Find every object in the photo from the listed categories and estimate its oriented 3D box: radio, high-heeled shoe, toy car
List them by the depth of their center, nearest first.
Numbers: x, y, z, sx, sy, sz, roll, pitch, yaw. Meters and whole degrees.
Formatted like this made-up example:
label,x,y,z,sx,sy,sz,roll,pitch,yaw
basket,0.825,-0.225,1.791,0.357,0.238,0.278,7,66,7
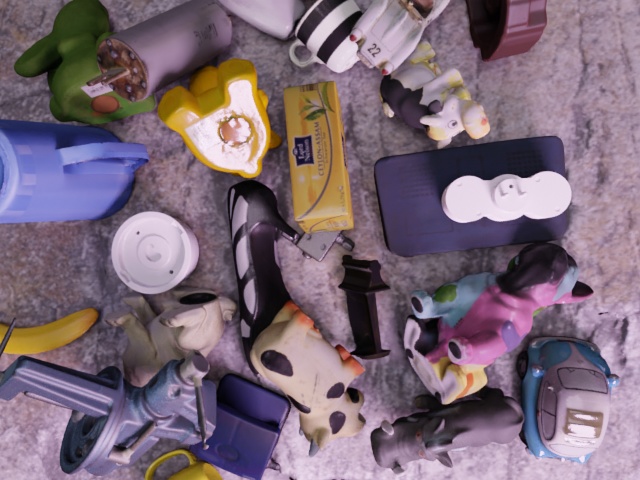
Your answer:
label,x,y,z,sx,sy,sz,roll,pitch,yaw
toy car,0.304,0.203,0.661,0.109,0.103,0.161,7,89,6
toy car,0.105,-0.284,0.665,0.073,0.056,0.202,42,62,-15
radio,0.189,-0.053,0.687,0.230,0.073,0.131,-7,90,7
high-heeled shoe,-0.097,0.048,0.726,0.145,0.086,0.248,31,113,37

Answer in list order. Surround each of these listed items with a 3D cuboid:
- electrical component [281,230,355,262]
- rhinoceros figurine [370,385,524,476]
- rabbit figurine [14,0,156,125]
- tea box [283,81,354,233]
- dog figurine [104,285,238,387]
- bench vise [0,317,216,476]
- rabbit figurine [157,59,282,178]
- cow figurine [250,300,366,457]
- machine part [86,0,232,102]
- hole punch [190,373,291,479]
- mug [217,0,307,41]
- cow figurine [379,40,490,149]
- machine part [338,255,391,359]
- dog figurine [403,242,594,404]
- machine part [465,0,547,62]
label,x,y,z,sx,sy,sz,roll,pitch,yaw
electrical component,-0.001,-0.002,0.730,0.094,0.021,0.063,34,93,4
rhinoceros figurine,0.157,0.241,0.671,0.190,0.112,0.073,-11,91,-2
rabbit figurine,-0.318,-0.245,0.733,0.159,0.121,0.170,-23,70,11
tea box,0.000,-0.100,0.680,0.068,0.098,0.169,-5,82,6
dog figurine,-0.191,0.169,0.722,0.172,0.121,0.190,-3,104,9
bench vise,-0.241,0.178,0.591,0.240,0.129,0.223,33,128,-31
rabbit figurine,-0.116,-0.163,0.687,0.122,0.173,0.162,-38,131,5
cow figurine,-0.010,0.184,0.681,0.127,0.086,0.194,-44,111,-4
machine part,-0.185,-0.238,0.663,0.079,0.243,0.079,19,133,21
hole punch,-0.109,0.256,0.710,0.142,0.092,0.115,22,96,2
mug,-0.064,-0.325,0.713,0.107,0.081,0.109,41,86,-6
cow figurine,0.133,-0.167,0.658,0.098,0.068,0.167,-33,46,10
machine part,0.060,0.090,0.704,0.039,0.084,0.138,-13,101,-36
dog figurine,0.225,0.092,0.668,0.219,0.191,0.109,-21,49,-18
machine part,0.218,-0.304,0.636,0.056,0.179,0.179,-8,89,3
